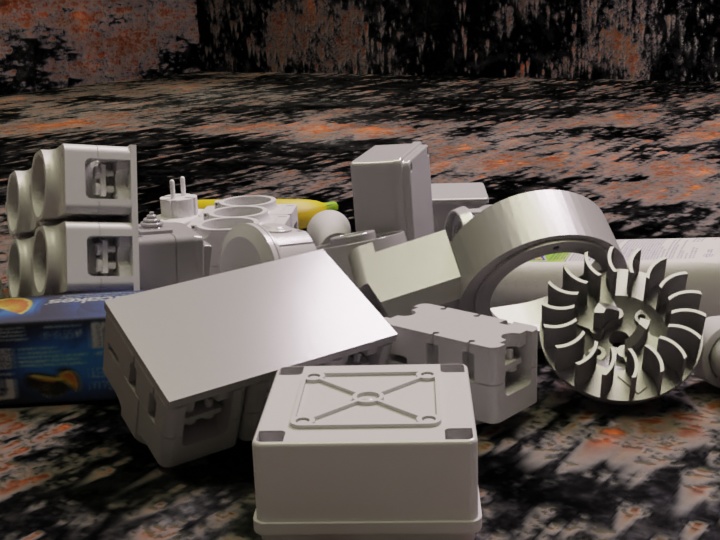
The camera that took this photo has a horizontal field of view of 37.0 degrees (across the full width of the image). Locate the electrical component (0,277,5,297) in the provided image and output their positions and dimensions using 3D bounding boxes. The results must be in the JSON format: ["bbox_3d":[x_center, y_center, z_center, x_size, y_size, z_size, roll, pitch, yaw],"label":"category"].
[{"bbox_3d":[-0.325,0.028,0.824,0.108,0.060,0.108,-2,15,0],"label":"electrical component"}]

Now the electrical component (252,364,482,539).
[{"bbox_3d":[0.005,0.091,0.552,0.109,0.056,0.108,-1,15,3],"label":"electrical component"}]

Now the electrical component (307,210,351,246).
[{"bbox_3d":[-0.026,-0.028,1.038,0.044,0.044,0.065,-5,20,-9],"label":"electrical component"}]

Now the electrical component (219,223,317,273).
[{"bbox_3d":[-0.073,0.001,0.858,0.051,0.080,0.080,-7,15,-40],"label":"electrical component"}]

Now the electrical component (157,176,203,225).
[{"bbox_3d":[-0.183,-0.055,1.089,0.047,0.076,0.066,5,16,24],"label":"electrical component"}]

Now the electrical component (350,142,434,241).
[{"bbox_3d":[0.032,-0.059,1.015,0.056,0.108,0.108,-1,15,14],"label":"electrical component"}]

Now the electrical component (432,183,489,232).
[{"bbox_3d":[0.087,-0.059,1.118,0.100,0.048,0.099,-1,15,3],"label":"electrical component"}]

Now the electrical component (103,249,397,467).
[{"bbox_3d":[-0.068,0.052,0.648,0.150,0.061,0.089,-14,45,-32],"label":"electrical component"}]

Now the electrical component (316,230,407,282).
[{"bbox_3d":[0.000,0.000,0.928,0.099,0.064,0.099,-11,4,1],"label":"electrical component"}]

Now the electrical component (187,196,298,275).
[{"bbox_3d":[-0.110,-0.024,0.989,0.089,0.061,0.150,-1,15,4],"label":"electrical component"}]

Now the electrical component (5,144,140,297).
[{"bbox_3d":[-0.229,-0.030,0.835,0.060,0.105,0.186,0,-4,-28],"label":"electrical component"}]

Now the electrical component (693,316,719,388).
[{"bbox_3d":[0.237,0.056,0.676,0.045,0.045,0.055,-7,15,-16],"label":"electrical component"}]

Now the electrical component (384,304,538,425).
[{"bbox_3d":[0.060,0.060,0.662,0.089,0.055,0.050,11,19,40],"label":"electrical component"}]

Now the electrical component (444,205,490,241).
[{"bbox_3d":[0.113,-0.031,0.997,0.057,0.058,0.078,-4,15,-17],"label":"electrical component"}]

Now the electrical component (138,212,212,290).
[{"bbox_3d":[-0.150,0.002,0.830,0.061,0.096,0.062,-5,15,-24],"label":"electrical component"}]
